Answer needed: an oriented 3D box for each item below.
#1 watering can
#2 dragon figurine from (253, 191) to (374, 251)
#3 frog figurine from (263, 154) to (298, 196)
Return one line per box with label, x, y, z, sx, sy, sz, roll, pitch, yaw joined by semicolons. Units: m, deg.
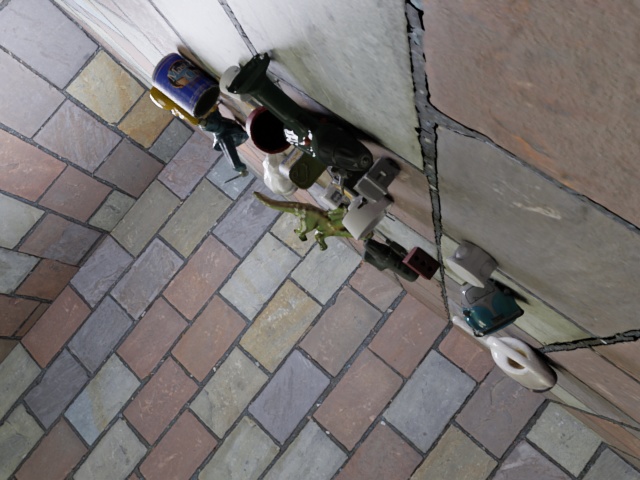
watering can;0.568;0.344;1.553;0.221;0.104;0.352;39;177;-34
dragon figurine;0.005;-0.083;1.649;0.406;0.125;0.240;28;148;-29
frog figurine;-0.130;-0.205;1.604;0.139;0.122;0.159;57;-166;13
